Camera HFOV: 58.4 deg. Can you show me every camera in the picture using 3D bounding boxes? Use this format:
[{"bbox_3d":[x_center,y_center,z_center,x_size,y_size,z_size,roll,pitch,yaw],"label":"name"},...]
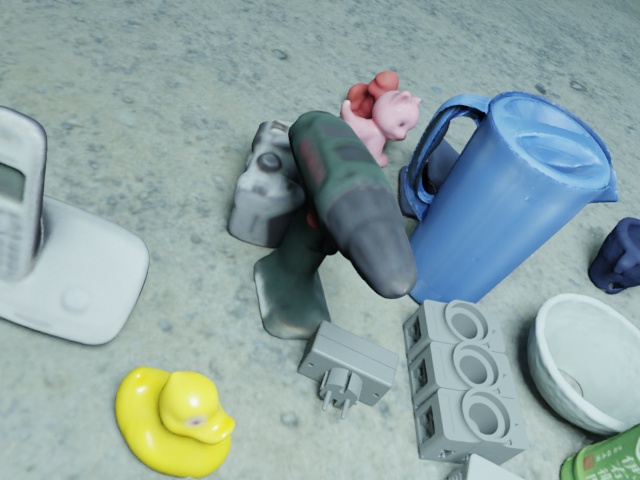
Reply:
[{"bbox_3d":[-0.020,-0.064,0.649,0.137,0.100,0.143,20,46,-8],"label":"camera"}]

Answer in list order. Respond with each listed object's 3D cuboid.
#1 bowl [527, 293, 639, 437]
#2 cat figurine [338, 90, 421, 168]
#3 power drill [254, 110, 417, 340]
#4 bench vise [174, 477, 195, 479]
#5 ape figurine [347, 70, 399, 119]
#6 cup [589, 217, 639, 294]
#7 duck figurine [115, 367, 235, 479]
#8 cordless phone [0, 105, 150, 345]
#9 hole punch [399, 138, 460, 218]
[{"bbox_3d":[0.293,0.147,0.635,0.168,0.074,0.167,13,48,-15],"label":"bowl"},{"bbox_3d":[0.076,-0.161,0.765,0.128,0.117,0.067,1,52,-25],"label":"cat figurine"},{"bbox_3d":[0.005,0.002,0.529,0.076,0.208,0.229,2,51,-24],"label":"power drill"},{"bbox_3d":[-0.081,0.226,0.288,0.122,0.219,0.207,-7,56,-30],"label":"bench vise"},{"bbox_3d":[0.082,-0.204,0.823,0.076,0.092,0.077,-3,54,-28],"label":"ape figurine"},{"bbox_3d":[0.406,0.035,0.771,0.118,0.095,0.091,-25,65,-38],"label":"cup"},{"bbox_3d":[-0.110,0.131,0.449,0.104,0.086,0.078,37,46,8],"label":"duck figurine"},{"bbox_3d":[-0.207,-0.008,0.452,0.148,0.185,0.094,20,46,-9],"label":"cordless phone"},{"bbox_3d":[0.167,-0.082,0.759,0.101,0.091,0.108,16,47,-12],"label":"hole punch"}]
